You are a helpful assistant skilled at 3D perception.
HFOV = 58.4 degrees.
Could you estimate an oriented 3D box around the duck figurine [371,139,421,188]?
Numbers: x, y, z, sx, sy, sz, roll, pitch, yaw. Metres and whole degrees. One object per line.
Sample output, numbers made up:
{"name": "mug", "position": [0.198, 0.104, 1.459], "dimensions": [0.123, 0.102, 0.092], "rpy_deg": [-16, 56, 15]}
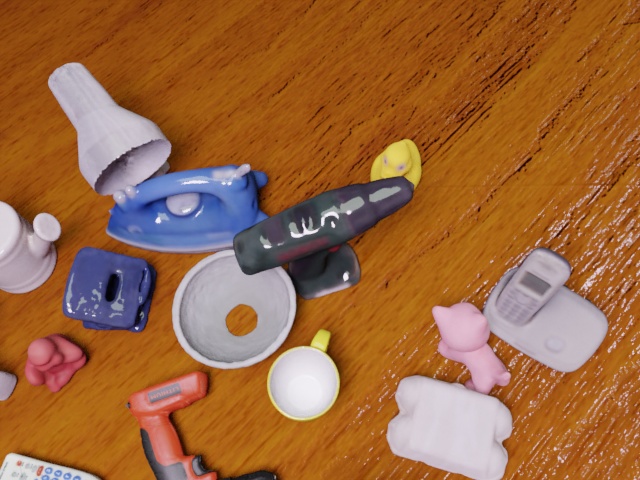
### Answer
{"name": "duck figurine", "position": [0.118, -0.117, 0.870], "dimensions": [0.077, 0.086, 0.105], "rpy_deg": [24, 70, 13]}

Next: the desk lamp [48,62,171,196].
{"name": "desk lamp", "position": [-0.299, -0.142, 0.828], "dimensions": [0.118, 0.214, 0.203], "rpy_deg": [-37, 70, -13]}

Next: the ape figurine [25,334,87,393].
{"name": "ape figurine", "position": [-0.360, 0.157, 0.766], "dimensions": [0.078, 0.092, 0.076], "rpy_deg": [-9, 66, -1]}

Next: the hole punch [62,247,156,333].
{"name": "hole punch", "position": [-0.291, 0.069, 0.803], "dimensions": [0.101, 0.091, 0.108], "rpy_deg": [3, 66, 4]}

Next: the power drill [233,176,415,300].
{"name": "power drill", "position": [0.007, 0.003, 0.755], "dimensions": [0.229, 0.208, 0.075], "rpy_deg": [-18, 67, -5]}

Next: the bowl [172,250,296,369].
{"name": "bowl", "position": [-0.112, 0.101, 0.790], "dimensions": [0.167, 0.075, 0.167], "rpy_deg": [-1, 66, 2]}

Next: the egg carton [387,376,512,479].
{"name": "egg carton", "position": [0.164, 0.235, 0.723], "dimensions": [0.150, 0.069, 0.107], "rpy_deg": [14, 68, 8]}

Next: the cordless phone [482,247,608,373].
{"name": "cordless phone", "position": [0.295, 0.084, 0.720], "dimensions": [0.147, 0.185, 0.094], "rpy_deg": [29, 71, 14]}

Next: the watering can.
{"name": "watering can", "position": [-0.446, -0.007, 0.786], "dimensions": [0.173, 0.194, 0.101], "rpy_deg": [-25, 67, -8]}

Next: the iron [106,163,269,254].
{"name": "iron", "position": [-0.203, -0.055, 0.826], "dimensions": [0.258, 0.141, 0.118], "rpy_deg": [-9, 66, -1]}

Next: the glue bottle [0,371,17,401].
{"name": "glue bottle", "position": [-0.462, 0.166, 0.722], "dimensions": [0.078, 0.173, 0.037], "rpy_deg": [12, 67, 8]}

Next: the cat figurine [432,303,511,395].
{"name": "cat figurine", "position": [0.198, 0.134, 0.739], "dimensions": [0.067, 0.118, 0.127], "rpy_deg": [-32, 69, -11]}
